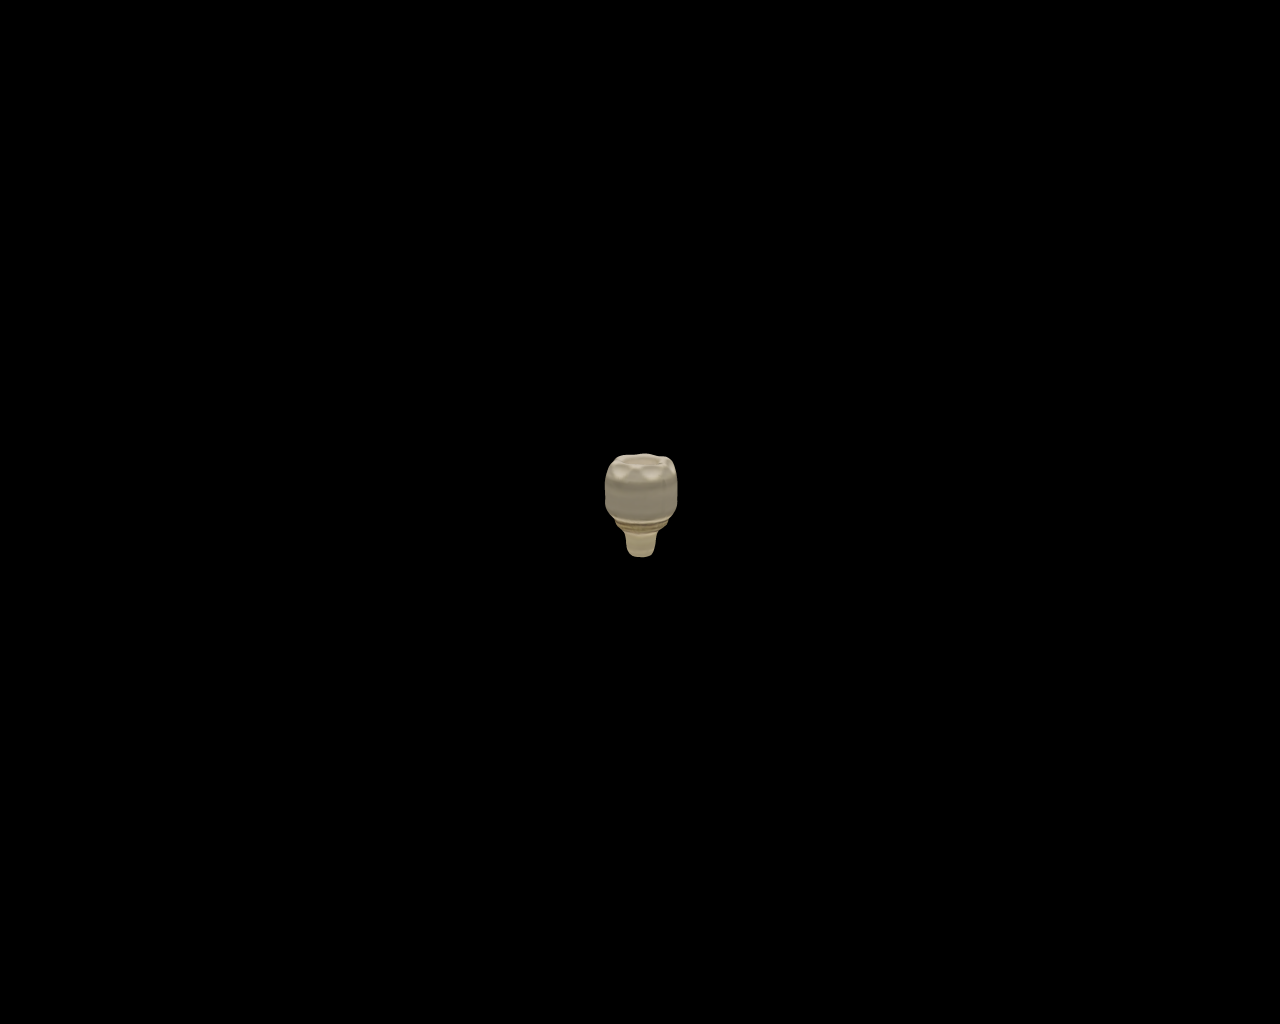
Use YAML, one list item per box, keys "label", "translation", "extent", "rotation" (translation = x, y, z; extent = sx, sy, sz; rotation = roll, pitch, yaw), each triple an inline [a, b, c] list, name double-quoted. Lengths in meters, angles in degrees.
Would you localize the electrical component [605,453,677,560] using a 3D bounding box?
- label: "electrical component"
  translation: [0.001, -0.003, 0.650]
  extent: [0.043, 0.062, 0.043]
  rotation: [0, 16, 0]
